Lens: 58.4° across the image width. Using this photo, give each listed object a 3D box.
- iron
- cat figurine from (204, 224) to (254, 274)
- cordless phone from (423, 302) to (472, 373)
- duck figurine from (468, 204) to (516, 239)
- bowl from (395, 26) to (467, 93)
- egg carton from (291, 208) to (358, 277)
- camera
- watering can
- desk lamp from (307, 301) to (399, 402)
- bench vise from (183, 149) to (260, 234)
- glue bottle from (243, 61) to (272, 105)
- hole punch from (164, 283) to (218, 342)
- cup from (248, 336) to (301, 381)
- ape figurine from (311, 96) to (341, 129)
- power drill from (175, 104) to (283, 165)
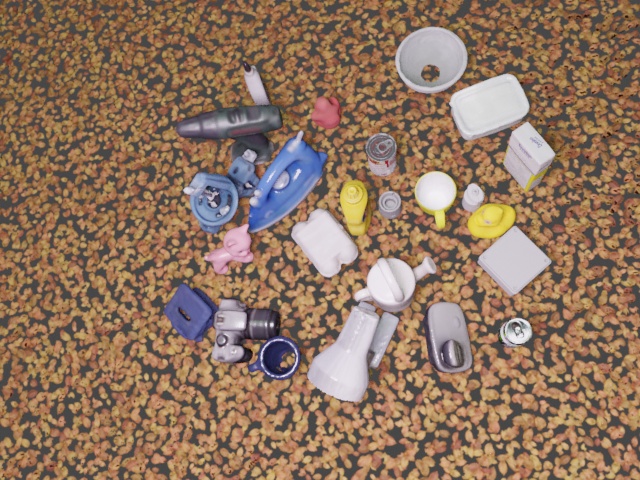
[{"bbox_3d":[-0.098,-0.134,1.313,0.118,0.141,0.258,35,83,15],"label":"iron"},{"bbox_3d":[-0.204,0.018,1.303,0.128,0.118,0.067,-27,74,1],"label":"cat figurine"},{"bbox_3d":[0.261,0.194,1.158,0.094,0.185,0.147,-12,75,5],"label":"cordless phone"},{"bbox_3d":[0.379,-0.050,1.253,0.104,0.086,0.077,-18,74,3],"label":"duck figurine"},{"bbox_3d":[0.264,-0.415,1.366,0.167,0.075,0.167,-2,76,8],"label":"bowl"},{"bbox_3d":[0.012,0.005,1.301,0.107,0.069,0.150,-39,74,-2],"label":"egg carton"},{"bbox_3d":[-0.162,0.200,1.261,0.136,0.101,0.143,1,76,9],"label":"camera"},{"bbox_3d":[0.155,0.084,1.195,0.173,0.194,0.100,-44,74,-4],"label":"watering can"},{"bbox_3d":[0.071,0.218,1.164,0.117,0.214,0.203,24,81,13],"label":"desk lamp"},{"bbox_3d":[-0.232,-0.129,1.291,0.121,0.220,0.207,17,79,12],"label":"bench vise"},{"bbox_3d":[-0.156,-0.379,1.366,0.037,0.173,0.078,-16,74,4],"label":"glue bottle"},{"bbox_3d":[-0.293,0.166,1.293,0.108,0.091,0.101,42,85,15],"label":"hole punch"},{"bbox_3d":[-0.092,0.262,1.238,0.117,0.095,0.091,-22,74,3],"label":"cup"},{"bbox_3d":[0.013,-0.311,1.367,0.078,0.092,0.076,-22,74,3],"label":"ape figurine"},{"bbox_3d":[-0.190,-0.240,1.318,0.229,0.208,0.075,-14,74,5],"label":"power drill"}]
